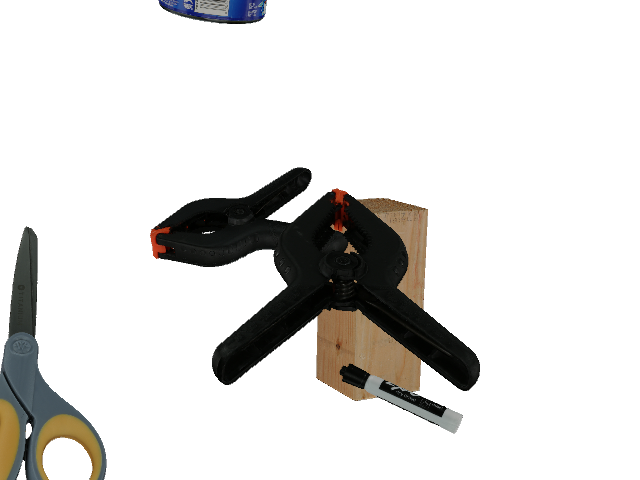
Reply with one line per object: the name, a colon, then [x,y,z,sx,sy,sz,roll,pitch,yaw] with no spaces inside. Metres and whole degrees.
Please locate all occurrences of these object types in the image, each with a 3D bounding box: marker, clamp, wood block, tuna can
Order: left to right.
tuna can: [-0.083,-0.195,0.831,0.086,0.034,0.086,8,23,-3]
clamp: [-0.068,-0.020,0.965,0.171,0.039,0.120,-4,34,-8]
clamp: [0.025,0.032,0.727,0.164,0.036,0.210,6,34,3]
wood block: [0.055,0.062,1.190,0.090,0.206,0.091,-5,13,-30]
marker: [0.073,0.145,0.987,0.121,0.020,0.020,23,7,17]

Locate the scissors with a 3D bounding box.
scissors: [-0.155,0.075,0.613,0.096,0.201,0.016,17,-45,-6]
